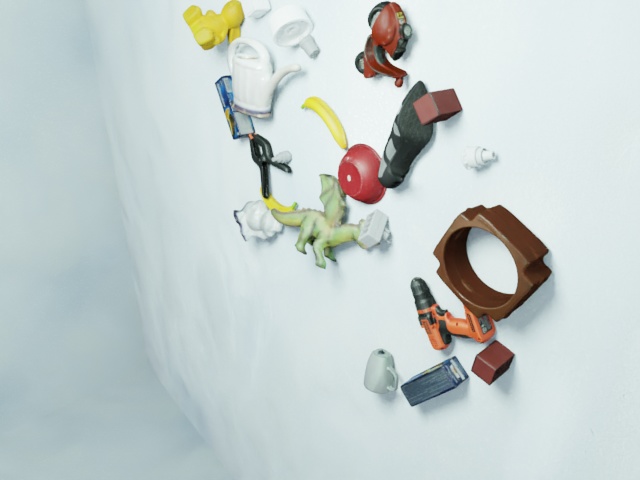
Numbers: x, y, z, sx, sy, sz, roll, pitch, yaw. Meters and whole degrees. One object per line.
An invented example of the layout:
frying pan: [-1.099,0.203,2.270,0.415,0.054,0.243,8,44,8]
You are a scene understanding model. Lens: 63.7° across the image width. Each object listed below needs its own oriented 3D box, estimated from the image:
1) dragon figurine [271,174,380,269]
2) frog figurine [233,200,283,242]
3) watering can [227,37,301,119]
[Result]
dragon figurine: [0.004,-0.074,1.463,0.416,0.122,0.239,39,117,35]
frog figurine: [-0.191,-0.069,1.726,0.159,0.123,0.137,-10,90,19]
watering can: [-0.173,-0.454,1.485,0.352,0.105,0.219,37,134,39]
